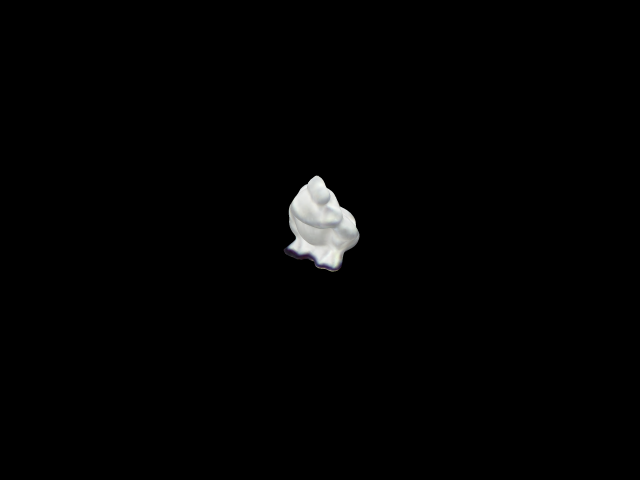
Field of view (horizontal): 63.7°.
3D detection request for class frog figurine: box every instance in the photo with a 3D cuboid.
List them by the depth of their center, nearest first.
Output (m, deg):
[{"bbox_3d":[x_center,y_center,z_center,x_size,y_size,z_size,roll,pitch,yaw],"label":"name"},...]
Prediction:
[{"bbox_3d":[0.003,-0.043,0.850,0.124,0.156,0.139,-20,38,-28],"label":"frog figurine"}]
